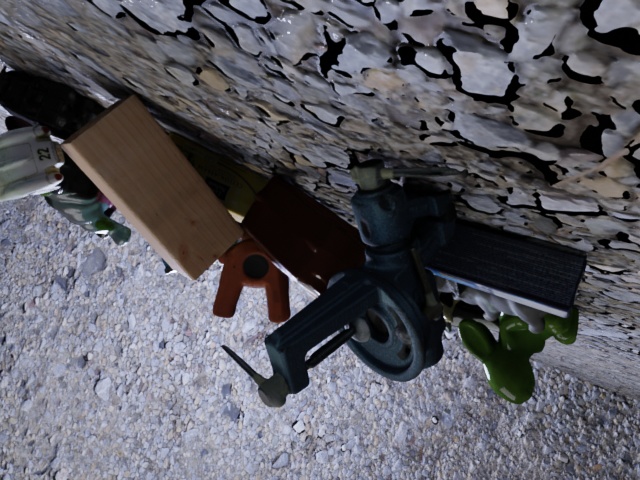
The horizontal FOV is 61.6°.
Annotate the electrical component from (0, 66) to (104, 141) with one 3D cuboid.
[{"bbox_3d":[-0.352,-0.171,0.731,0.134,0.058,0.115,21,175,10],"label":"electrical component"}]

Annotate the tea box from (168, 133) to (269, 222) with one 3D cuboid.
[{"bbox_3d":[-0.157,-0.083,0.773,0.169,0.068,0.098,23,173,-22],"label":"tea box"}]

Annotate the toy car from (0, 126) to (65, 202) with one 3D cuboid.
[{"bbox_3d":[-0.381,-0.078,0.631,0.202,0.073,0.056,-12,-175,23],"label":"toy car"}]

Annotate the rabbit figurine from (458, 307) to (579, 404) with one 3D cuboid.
[{"bbox_3d":[0.290,0.153,0.810,0.159,0.170,0.121,17,171,29],"label":"rabbit figurine"}]

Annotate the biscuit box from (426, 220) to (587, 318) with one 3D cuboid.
[{"bbox_3d":[0.173,0.020,0.582,0.203,0.062,0.059,19,173,26],"label":"biscuit box"}]

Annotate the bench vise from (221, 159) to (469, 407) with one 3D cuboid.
[{"bbox_3d":[0.037,0.052,0.483,0.129,0.240,0.223,24,135,43],"label":"bench vise"}]

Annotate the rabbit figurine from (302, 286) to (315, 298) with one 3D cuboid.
[{"bbox_3d":[0.036,0.073,0.964,0.163,0.173,0.121,14,175,23],"label":"rabbit figurine"}]

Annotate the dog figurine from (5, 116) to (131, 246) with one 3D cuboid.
[{"bbox_3d":[-0.371,-0.088,0.778,0.192,0.108,0.219,19,169,43],"label":"dog figurine"}]

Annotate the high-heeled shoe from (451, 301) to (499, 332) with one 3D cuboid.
[{"bbox_3d":[0.278,0.094,0.924,0.249,0.145,0.086,46,-153,3],"label":"high-heeled shoe"}]

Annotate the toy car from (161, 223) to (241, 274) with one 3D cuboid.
[{"bbox_3d":[-0.198,-0.026,0.847,0.109,0.162,0.102,-25,107,33],"label":"toy car"}]

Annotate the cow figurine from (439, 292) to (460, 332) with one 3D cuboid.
[{"bbox_3d":[0.146,0.082,0.850,0.195,0.127,0.086,-1,-174,-24],"label":"cow figurine"}]

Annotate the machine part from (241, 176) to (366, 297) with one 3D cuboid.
[{"bbox_3d":[0.010,0.014,0.701,0.202,0.087,0.200,39,-174,40],"label":"machine part"}]

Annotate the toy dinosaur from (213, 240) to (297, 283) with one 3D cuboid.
[{"bbox_3d":[-0.120,0.006,1.204,0.192,0.131,0.405,26,166,-36],"label":"toy dinosaur"}]

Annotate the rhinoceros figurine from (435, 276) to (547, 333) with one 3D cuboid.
[{"bbox_3d":[0.228,0.068,0.745,0.191,0.073,0.112,15,172,44],"label":"rhinoceros figurine"}]

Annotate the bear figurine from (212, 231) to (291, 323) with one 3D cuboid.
[{"bbox_3d":[-0.096,0.039,0.847,0.120,0.131,0.196,5,-172,-4],"label":"bear figurine"}]
